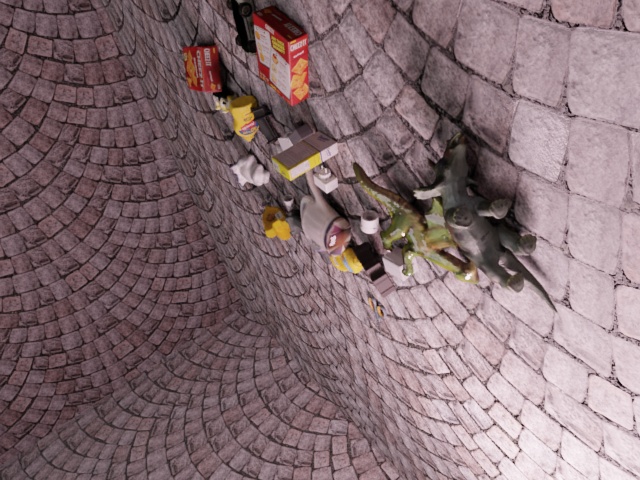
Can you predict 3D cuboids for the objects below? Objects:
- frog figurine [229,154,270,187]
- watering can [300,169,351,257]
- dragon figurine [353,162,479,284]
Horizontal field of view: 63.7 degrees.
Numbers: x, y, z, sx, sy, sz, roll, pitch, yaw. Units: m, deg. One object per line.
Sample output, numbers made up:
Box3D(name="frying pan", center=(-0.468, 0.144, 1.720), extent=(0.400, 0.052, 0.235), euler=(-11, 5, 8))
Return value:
Box3D(name="frog figurine", center=(-0.273, -0.288, 2.126), extent=(0.159, 0.125, 0.135), euler=(-2, 116, 25))
Box3D(name="watering can", center=(0.005, -0.087, 1.724), extent=(0.227, 0.105, 0.339), euler=(38, 141, 38))
Box3D(name="dragon figurine", center=(0.243, -0.050, 1.247), extent=(0.409, 0.124, 0.240), euler=(55, 148, -4))
